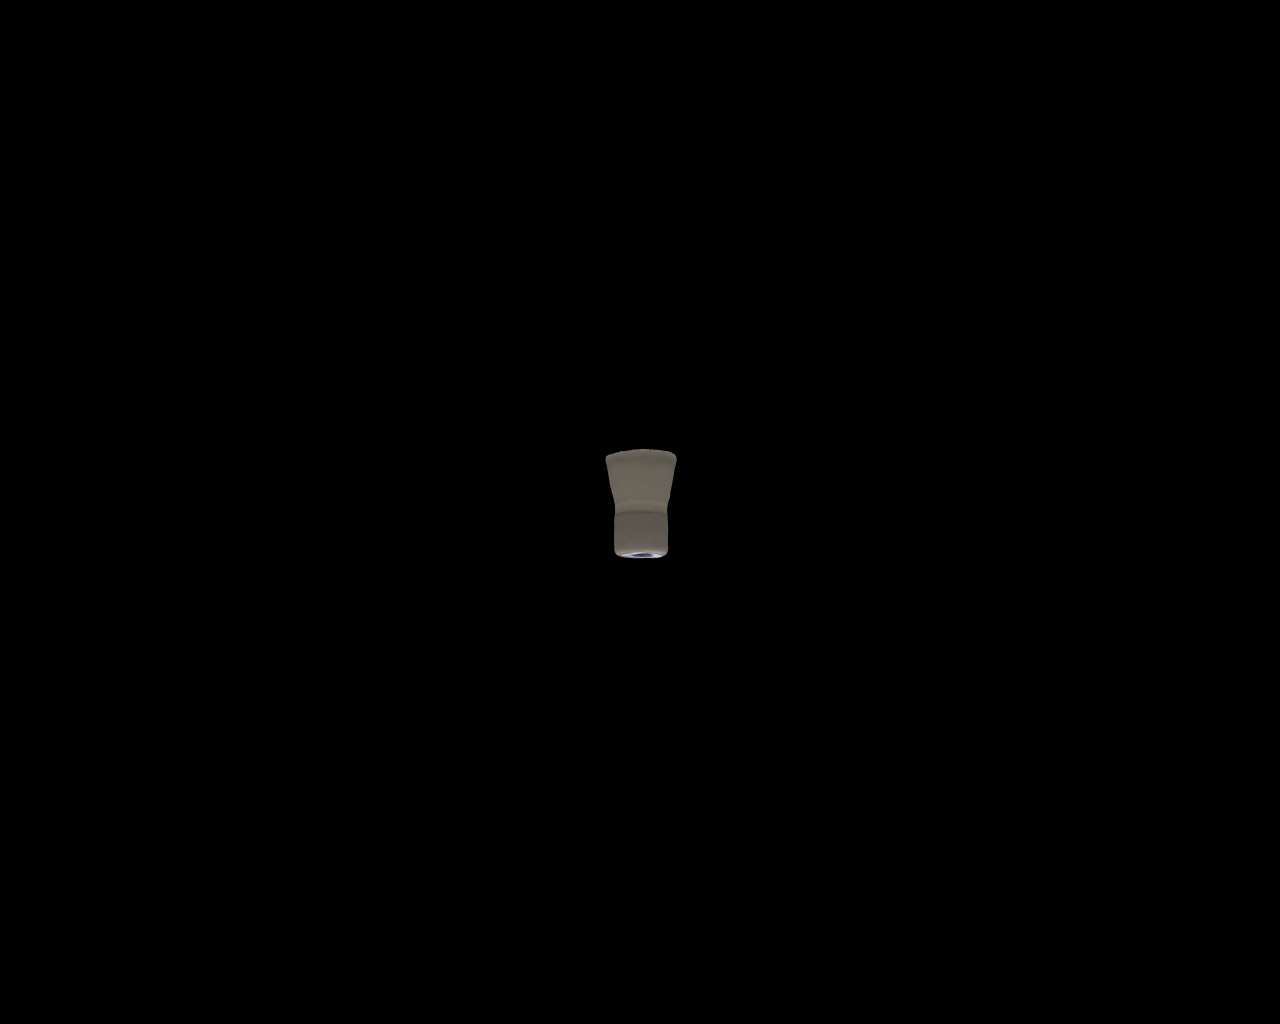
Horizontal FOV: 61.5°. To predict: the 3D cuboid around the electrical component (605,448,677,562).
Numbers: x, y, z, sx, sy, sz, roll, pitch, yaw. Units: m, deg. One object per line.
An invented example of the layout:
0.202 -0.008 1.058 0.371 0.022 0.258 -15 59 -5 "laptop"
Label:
0.001 -0.003 0.650 0.044 0.065 0.044 0 -10 0 "electrical component"
